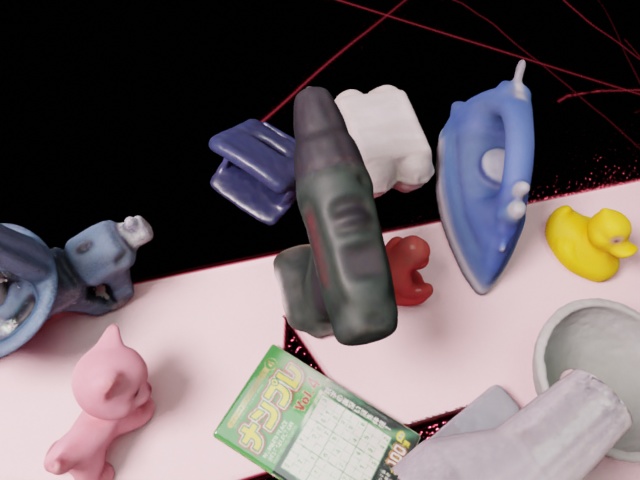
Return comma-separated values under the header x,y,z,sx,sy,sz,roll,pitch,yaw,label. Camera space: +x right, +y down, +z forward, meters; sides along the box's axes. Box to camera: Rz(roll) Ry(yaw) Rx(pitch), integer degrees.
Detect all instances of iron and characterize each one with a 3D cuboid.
x,y,z,sx,sy,sz,roll,pitch,yaw,label
0.213,-0.078,0.671,0.118,0.141,0.258,9,61,-5,iron

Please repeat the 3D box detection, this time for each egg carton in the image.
x,y,z,sx,sy,sz,roll,pitch,yaw,label
0.073,-0.124,0.710,0.107,0.069,0.150,-12,65,-16,egg carton

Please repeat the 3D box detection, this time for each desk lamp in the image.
x,y,z,sx,sy,sz,roll,pitch,yaw,label
0.148,0.189,0.477,0.204,0.213,0.118,-33,72,-23,desk lamp

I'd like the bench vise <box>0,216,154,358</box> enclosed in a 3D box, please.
x,y,z,sx,sy,sz,roll,pitch,yaw,label
-0.258,0.012,0.493,0.121,0.219,0.208,39,63,11,bench vise

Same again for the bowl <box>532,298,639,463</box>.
x,y,z,sx,sy,sz,roll,pitch,yaw,label
0.292,0.151,0.603,0.167,0.074,0.167,4,62,-8,bowl

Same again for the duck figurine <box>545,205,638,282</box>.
x,y,z,sx,sy,sz,roll,pitch,yaw,label
0.330,-0.008,0.687,0.078,0.086,0.104,-35,73,-24,duck figurine

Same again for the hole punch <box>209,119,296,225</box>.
x,y,z,sx,sy,sz,roll,pitch,yaw,label
-0.064,-0.092,0.656,0.108,0.091,0.101,33,62,8,hole punch

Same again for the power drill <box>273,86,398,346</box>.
x,y,z,sx,sy,sz,roll,pitch,yaw,label
0.005,0.002,0.552,0.076,0.208,0.229,-11,65,-15,power drill

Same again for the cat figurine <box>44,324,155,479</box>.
x,y,z,sx,sy,sz,roll,pitch,yaw,label
-0.190,0.145,0.494,0.067,0.118,0.128,25,61,4,cat figurine

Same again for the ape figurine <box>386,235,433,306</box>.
x,y,z,sx,sy,sz,roll,pitch,yaw,label
0.092,0.027,0.622,0.076,0.092,0.078,-1,63,-11,ape figurine
